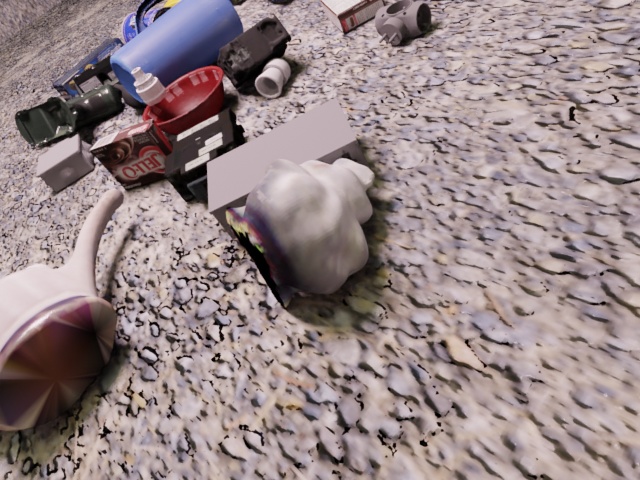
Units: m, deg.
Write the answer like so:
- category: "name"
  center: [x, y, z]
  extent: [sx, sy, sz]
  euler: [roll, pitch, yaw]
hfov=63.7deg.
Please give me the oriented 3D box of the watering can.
- category: "watering can"
  center: [-0.317, 0.075, 0.606]
  extent: [0.225, 0.102, 0.353]
  euler: [14, 58, 39]

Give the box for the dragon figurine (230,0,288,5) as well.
- category: "dragon figurine"
  center: [-0.144, -0.685, 1.278]
  extent: [0.415, 0.119, 0.246]
  euler: [34, 64, 30]

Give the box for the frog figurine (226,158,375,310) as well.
- category: "frog figurine"
  center: [0.002, -0.026, 0.511]
  extent: [0.161, 0.120, 0.139]
  euler: [-34, 72, -17]
